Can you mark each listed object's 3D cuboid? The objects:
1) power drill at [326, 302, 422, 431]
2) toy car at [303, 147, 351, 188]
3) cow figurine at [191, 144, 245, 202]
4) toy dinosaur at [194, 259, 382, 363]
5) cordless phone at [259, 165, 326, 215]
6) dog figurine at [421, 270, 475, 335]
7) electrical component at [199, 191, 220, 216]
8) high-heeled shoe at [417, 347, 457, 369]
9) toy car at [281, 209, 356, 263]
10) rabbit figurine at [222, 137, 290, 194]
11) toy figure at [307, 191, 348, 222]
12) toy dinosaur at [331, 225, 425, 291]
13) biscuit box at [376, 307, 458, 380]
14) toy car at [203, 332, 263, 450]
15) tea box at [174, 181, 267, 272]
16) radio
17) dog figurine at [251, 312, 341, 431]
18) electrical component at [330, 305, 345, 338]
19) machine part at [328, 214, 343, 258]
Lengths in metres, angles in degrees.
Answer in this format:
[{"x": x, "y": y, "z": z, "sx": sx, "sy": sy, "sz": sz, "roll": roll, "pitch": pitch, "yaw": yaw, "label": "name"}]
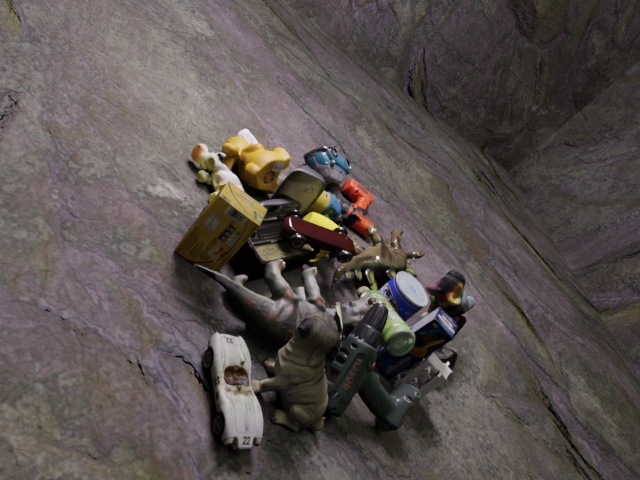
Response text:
[{"x": 0.113, "y": 0.266, "z": 1.061, "sx": 0.086, "sy": 0.232, "sz": 0.207, "roll": 15, "pitch": -28, "yaw": 53, "label": "power drill"}, {"x": 0.025, "y": -0.212, "z": 1.650, "sx": 0.161, "sy": 0.109, "sz": 0.103, "roll": 28, "pitch": 55, "yaw": -49, "label": "toy car"}, {"x": -0.233, "y": -0.153, "z": 1.259, "sx": 0.098, "sy": 0.068, "sz": 0.167, "roll": 4, "pitch": 52, "yaw": -58, "label": "cow figurine"}, {"x": -0.059, "y": 0.149, "z": 1.063, "sx": 0.404, "sy": 0.131, "sz": 0.192, "roll": 7, "pitch": 46, "yaw": -40, "label": "toy dinosaur"}, {"x": -0.085, "y": -0.114, "z": 1.321, "sx": 0.089, "sy": 0.146, "sz": 0.184, "roll": 51, "pitch": 31, "yaw": 14, "label": "cordless phone"}, {"x": 0.320, "y": 0.174, "z": 1.394, "sx": 0.109, "sy": 0.191, "sz": 0.219, "roll": 30, "pitch": 2, "yaw": 25, "label": "dog figurine"}, {"x": -0.211, "y": -0.055, "z": 1.111, "sx": 0.048, "sy": 0.119, "sz": 0.075, "roll": 44, "pitch": 26, "yaw": -2, "label": "electrical component"}, {"x": 0.256, "y": 0.288, "z": 1.360, "sx": 0.145, "sy": 0.086, "sz": 0.248, "roll": 25, "pitch": -2, "yaw": 30, "label": "high-heeled shoe"}, {"x": -0.003, "y": -0.004, "z": 1.236, "sx": 0.202, "sy": 0.053, "sz": 0.089, "roll": 19, "pitch": 41, "yaw": -34, "label": "toy car"}, {"x": -0.190, "y": -0.199, "z": 1.361, "sx": 0.162, "sy": 0.121, "sz": 0.173, "roll": -13, "pitch": 48, "yaw": -47, "label": "rabbit figurine"}, {"x": -0.005, "y": -0.100, "z": 1.475, "sx": 0.180, "sy": 0.089, "sz": 0.082, "roll": 36, "pitch": 1, "yaw": -35, "label": "toy figure"}, {"x": 0.161, "y": 0.063, "z": 1.462, "sx": 0.471, "sy": 0.105, "sz": 0.199, "roll": -3, "pitch": 58, "yaw": -46, "label": "toy dinosaur"}, {"x": 0.208, "y": 0.233, "z": 1.198, "sx": 0.063, "sy": 0.202, "sz": 0.059, "roll": 47, "pitch": 32, "yaw": -1, "label": "biscuit box"}, {"x": -0.143, "y": 0.244, "z": 0.883, "sx": 0.073, "sy": 0.056, "sz": 0.202, "roll": 19, "pitch": 38, "yaw": -39, "label": "toy car"}, {"x": -0.192, "y": -0.018, "z": 1.037, "sx": 0.098, "sy": 0.169, "sz": 0.068, "roll": 39, "pitch": 31, "yaw": -15, "label": "tea box"}, {"x": -0.111, "y": 0.007, "z": 1.204, "sx": 0.131, "sy": 0.073, "sz": 0.229, "roll": 56, "pitch": 28, "yaw": 14, "label": "radio"}, {"x": -0.010, "y": 0.231, "z": 0.934, "sx": 0.172, "sy": 0.190, "sz": 0.121, "roll": 41, "pitch": 29, "yaw": -11, "label": "dog figurine"}, {"x": 0.053, "y": 0.186, "z": 1.226, "sx": 0.078, "sy": 0.045, "sz": 0.102, "roll": 30, "pitch": 14, "yaw": 36, "label": "electrical component"}, {"x": 0.047, "y": -0.004, "z": 1.425, "sx": 0.039, "sy": 0.084, "sz": 0.139, "roll": 2, "pitch": 32, "yaw": 10, "label": "machine part"}]
